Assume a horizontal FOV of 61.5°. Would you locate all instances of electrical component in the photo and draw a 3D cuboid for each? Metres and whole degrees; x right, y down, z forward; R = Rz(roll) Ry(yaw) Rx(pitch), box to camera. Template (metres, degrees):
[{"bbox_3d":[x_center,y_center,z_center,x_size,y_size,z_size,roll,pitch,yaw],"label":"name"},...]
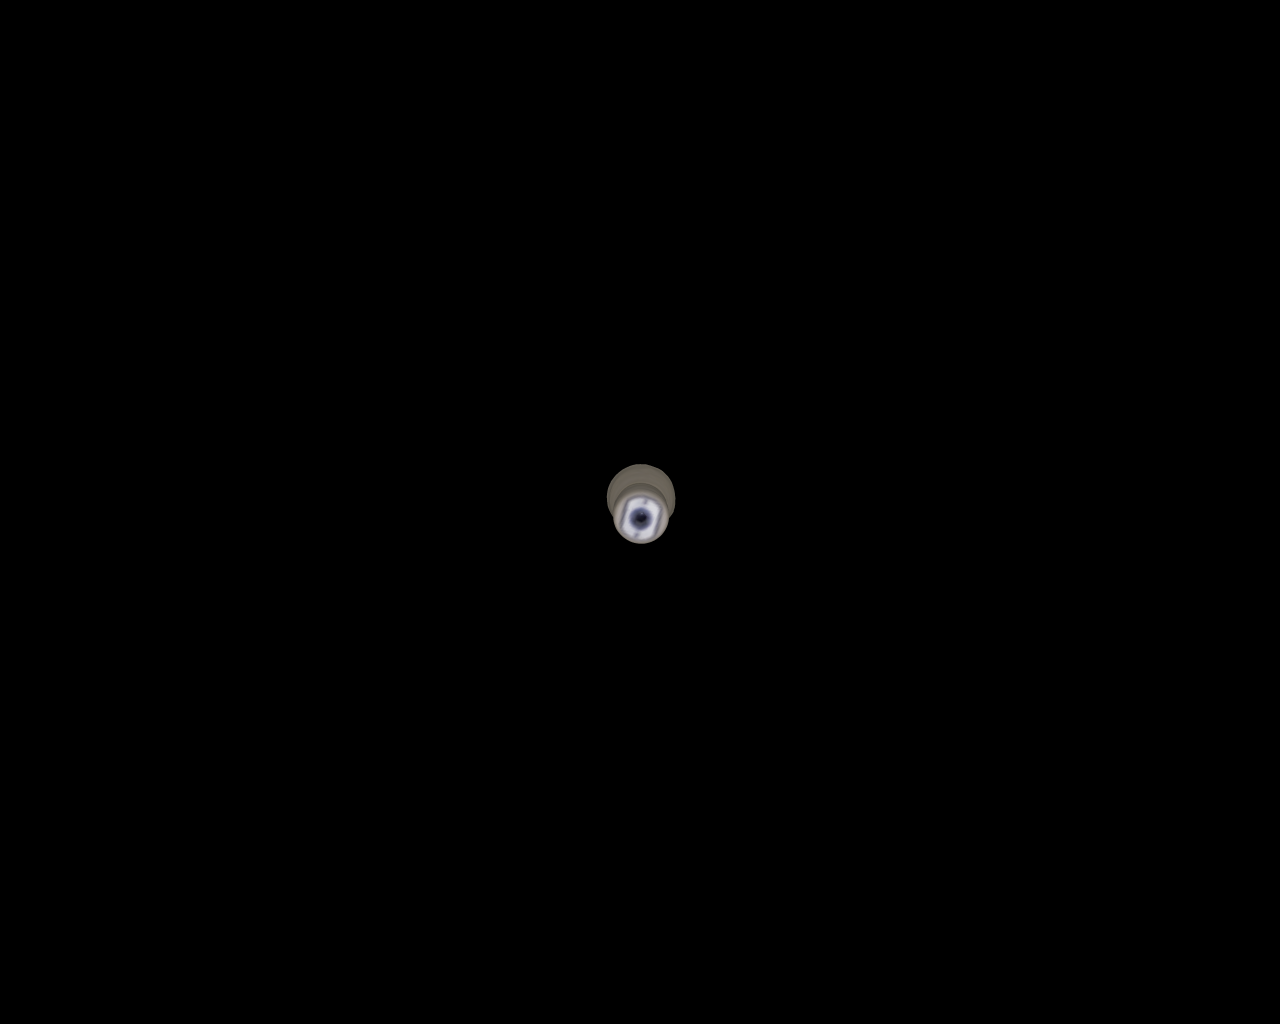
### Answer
[{"bbox_3d":[0.001,-0.003,0.650,0.044,0.044,0.065,0,12,0],"label":"electrical component"}]
